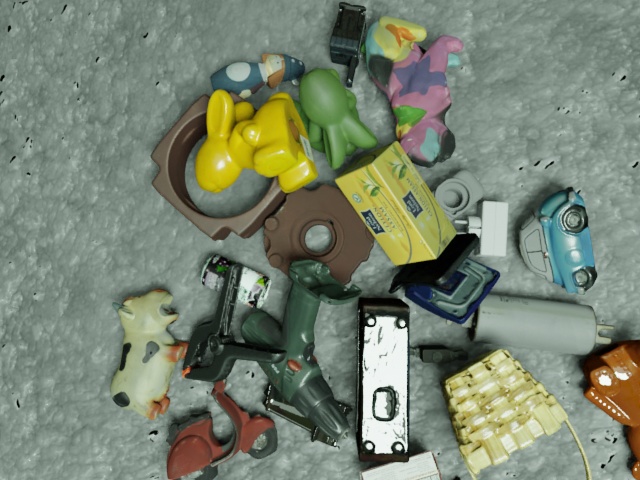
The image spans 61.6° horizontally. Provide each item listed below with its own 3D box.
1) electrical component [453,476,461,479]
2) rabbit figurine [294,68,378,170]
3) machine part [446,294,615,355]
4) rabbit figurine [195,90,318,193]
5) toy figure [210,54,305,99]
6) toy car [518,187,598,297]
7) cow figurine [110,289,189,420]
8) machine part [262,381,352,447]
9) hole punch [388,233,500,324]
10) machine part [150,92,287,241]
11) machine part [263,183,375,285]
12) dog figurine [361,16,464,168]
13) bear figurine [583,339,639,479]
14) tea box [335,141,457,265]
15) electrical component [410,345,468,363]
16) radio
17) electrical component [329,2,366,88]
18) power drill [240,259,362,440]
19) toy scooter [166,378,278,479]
[{"bbox_3d":[0.174,0.437,0.805,0.134,0.058,0.115,-21,82,3],"label":"electrical component"},{"bbox_3d":[0.006,-0.185,0.812,0.121,0.170,0.159,-31,83,2],"label":"rabbit figurine"},{"bbox_3d":[0.315,0.124,0.808,0.243,0.079,0.079,7,86,6],"label":"machine part"},{"bbox_3d":[-0.110,-0.134,0.765,0.173,0.122,0.162,-23,81,21],"label":"rabbit figurine"},{"bbox_3d":[-0.100,-0.270,0.885,0.155,0.058,0.064,-16,99,2],"label":"toy figure"},{"bbox_3d":[0.354,0.004,0.810,0.103,0.109,0.161,-7,96,26],"label":"toy car"},{"bbox_3d":[-0.278,0.171,0.854,0.127,0.085,0.194,17,88,0],"label":"cow figurine"},{"bbox_3d":[-0.026,0.269,0.845,0.139,0.039,0.084,24,93,5],"label":"machine part"},{"bbox_3d":[0.190,0.055,0.803,0.142,0.116,0.092,-48,111,-19],"label":"hole punch"},{"bbox_3d":[-0.148,-0.114,0.862,0.201,0.087,0.201,41,88,6],"label":"machine part"},{"bbox_3d":[-0.002,-0.003,0.856,0.179,0.056,0.179,0,85,3],"label":"machine part"},{"bbox_3d":[0.133,-0.213,0.838,0.192,0.108,0.219,20,90,5],"label":"dog figurine"},{"bbox_3d":[0.462,0.246,0.763,0.120,0.132,0.196,-26,78,5],"label":"bear figurine"},{"bbox_3d":[0.112,-0.050,0.797,0.068,0.098,0.169,-45,104,-30],"label":"tea box"},{"bbox_3d":[0.175,0.174,0.822,0.094,0.063,0.021,0,86,6],"label":"electrical component"},{"bbox_3d":[0.091,0.201,0.793,0.073,0.131,0.229,0,86,2],"label":"radio"},{"bbox_3d":[0.043,-0.309,0.869,0.048,0.075,0.119,13,90,6],"label":"electrical component"},{"bbox_3d":[-0.012,0.146,0.782,0.232,0.086,0.207,36,124,32],"label":"power drill"},{"bbox_3d":[-0.166,0.296,0.837,0.184,0.075,0.135,-25,84,-1],"label":"toy scooter"}]
